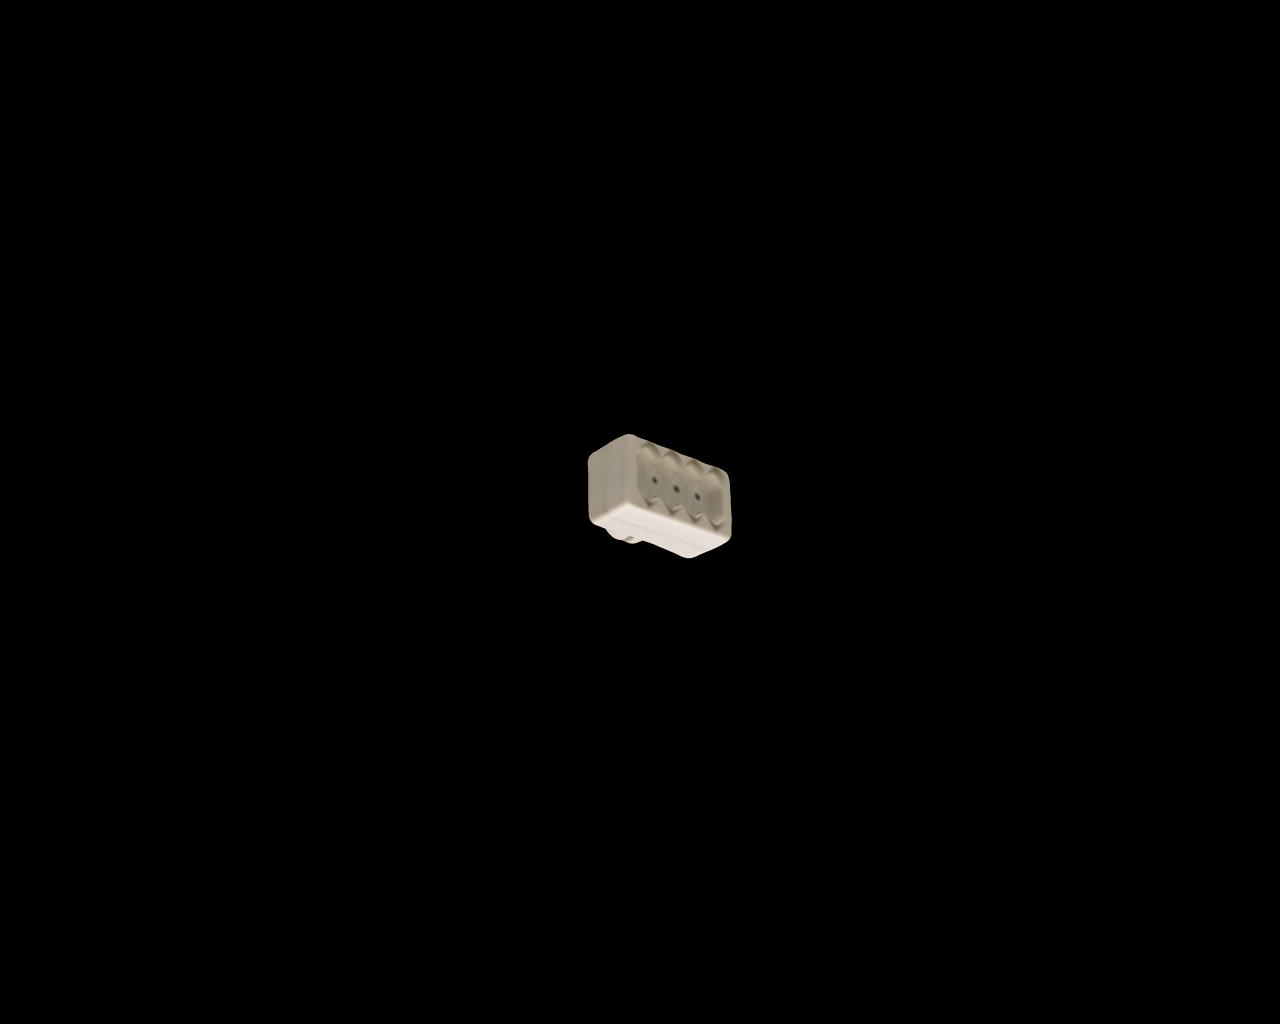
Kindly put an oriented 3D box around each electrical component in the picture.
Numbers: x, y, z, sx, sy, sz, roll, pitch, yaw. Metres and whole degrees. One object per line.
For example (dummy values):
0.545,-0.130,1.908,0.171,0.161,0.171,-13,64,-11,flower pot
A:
0.001,-0.003,0.650,0.083,0.047,0.075,20,-32,-36,electrical component
